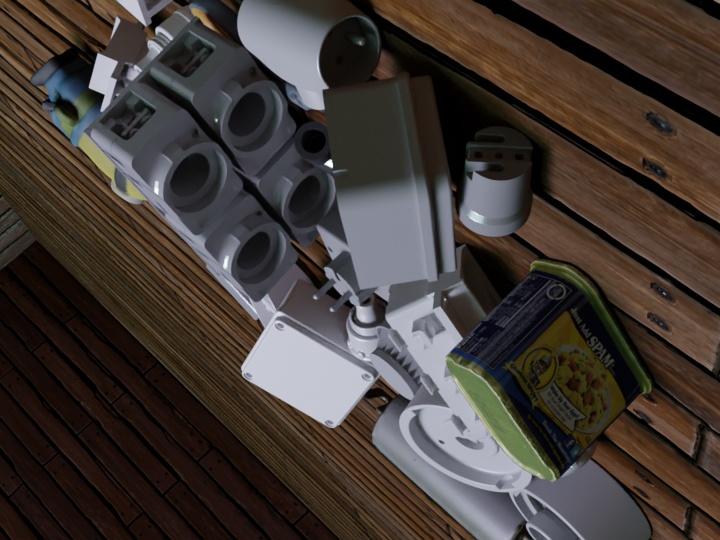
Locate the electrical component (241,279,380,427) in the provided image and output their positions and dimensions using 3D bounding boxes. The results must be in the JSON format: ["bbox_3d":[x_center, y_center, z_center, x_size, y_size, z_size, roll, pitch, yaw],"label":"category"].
[{"bbox_3d":[-0.040,0.079,0.996,0.109,0.056,0.108,31,137,-4],"label":"electrical component"}]

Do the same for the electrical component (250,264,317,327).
[{"bbox_3d":[-0.082,0.027,1.082,0.099,0.064,0.099,43,164,15],"label":"electrical component"}]

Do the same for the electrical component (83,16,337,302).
[{"bbox_3d":[-0.089,-0.067,0.747,0.060,0.105,0.186,35,168,35],"label":"electrical component"}]

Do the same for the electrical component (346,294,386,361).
[{"bbox_3d":[0.009,0.045,0.925,0.048,0.048,0.062,36,154,35],"label":"electrical component"}]

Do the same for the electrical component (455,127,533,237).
[{"bbox_3d":[0.070,-0.046,0.550,0.040,0.040,0.046,41,158,23],"label":"electrical component"}]

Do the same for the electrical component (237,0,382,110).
[{"bbox_3d":[-0.022,-0.118,0.605,0.077,0.044,0.079,33,159,42],"label":"electrical component"}]

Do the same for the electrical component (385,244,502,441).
[{"bbox_3d":[0.072,0.052,0.713,0.121,0.063,0.078,54,-156,-24],"label":"electrical component"}]

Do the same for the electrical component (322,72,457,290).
[{"bbox_3d":[0.018,-0.046,0.589,0.113,0.057,0.078,76,-174,-64],"label":"electrical component"}]

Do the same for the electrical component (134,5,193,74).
[{"bbox_3d":[-0.134,-0.160,0.768,0.035,0.061,0.035,43,164,15],"label":"electrical component"}]

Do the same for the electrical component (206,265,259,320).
[{"bbox_3d":[-0.119,0.004,1.159,0.083,0.047,0.076,47,164,0],"label":"electrical component"}]

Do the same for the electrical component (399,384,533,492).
[{"bbox_3d":[0.091,0.113,0.822,0.108,0.060,0.108,22,147,15],"label":"electrical component"}]

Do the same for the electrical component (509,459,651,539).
[{"bbox_3d":[0.164,0.191,0.838,0.108,0.060,0.108,43,164,15],"label":"electrical component"}]

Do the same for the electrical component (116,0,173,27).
[{"bbox_3d":[-0.180,-0.252,0.663,0.186,0.060,0.105,42,164,18],"label":"electrical component"}]

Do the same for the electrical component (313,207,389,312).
[{"bbox_3d":[0.000,0.000,0.776,0.083,0.076,0.047,35,160,38],"label":"electrical component"}]

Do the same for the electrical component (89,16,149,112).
[{"bbox_3d":[-0.175,-0.160,0.855,0.064,0.081,0.042,23,143,-12],"label":"electrical component"}]

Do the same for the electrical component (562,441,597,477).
[{"bbox_3d":[0.134,0.112,0.758,0.062,0.048,0.048,57,163,-9],"label":"electrical component"}]
